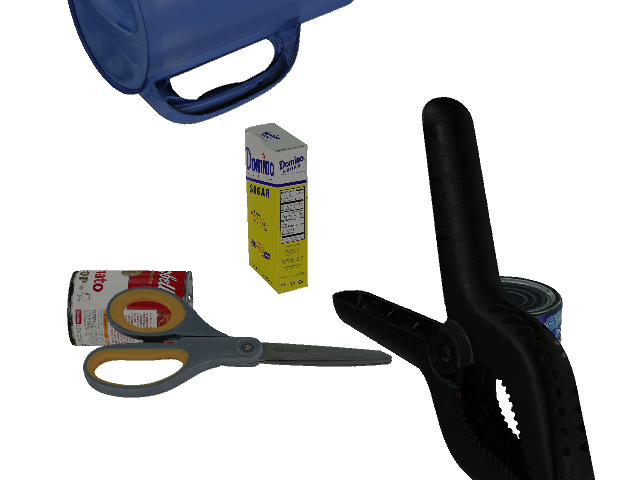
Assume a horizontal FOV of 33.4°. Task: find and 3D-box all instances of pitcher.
[{"bbox_3d":[-0.076,-0.210,0.896,0.242,0.149,0.145,-25,44,-29],"label":"pitcher"}]

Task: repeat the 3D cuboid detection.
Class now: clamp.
[{"bbox_3d":[0.076,0.043,0.527,0.036,0.165,0.210,-7,44,-28],"label":"clamp"}]

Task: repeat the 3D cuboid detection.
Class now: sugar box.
[{"bbox_3d":[-0.051,-0.038,1.228,0.048,0.176,0.093,-14,27,-23],"label":"sugar box"}]

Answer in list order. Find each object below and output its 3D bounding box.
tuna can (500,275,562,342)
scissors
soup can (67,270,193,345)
[{"bbox_3d":[0.140,0.056,0.808,0.086,0.034,0.086,-1,18,0],"label":"tuna can"},{"bbox_3d":[-0.061,0.062,0.726,0.201,0.096,0.016,-9,-41,-11],"label":"scissors"},{"bbox_3d":[-0.165,0.060,0.934,0.102,0.068,0.068,1,0,-2],"label":"soup can"}]
